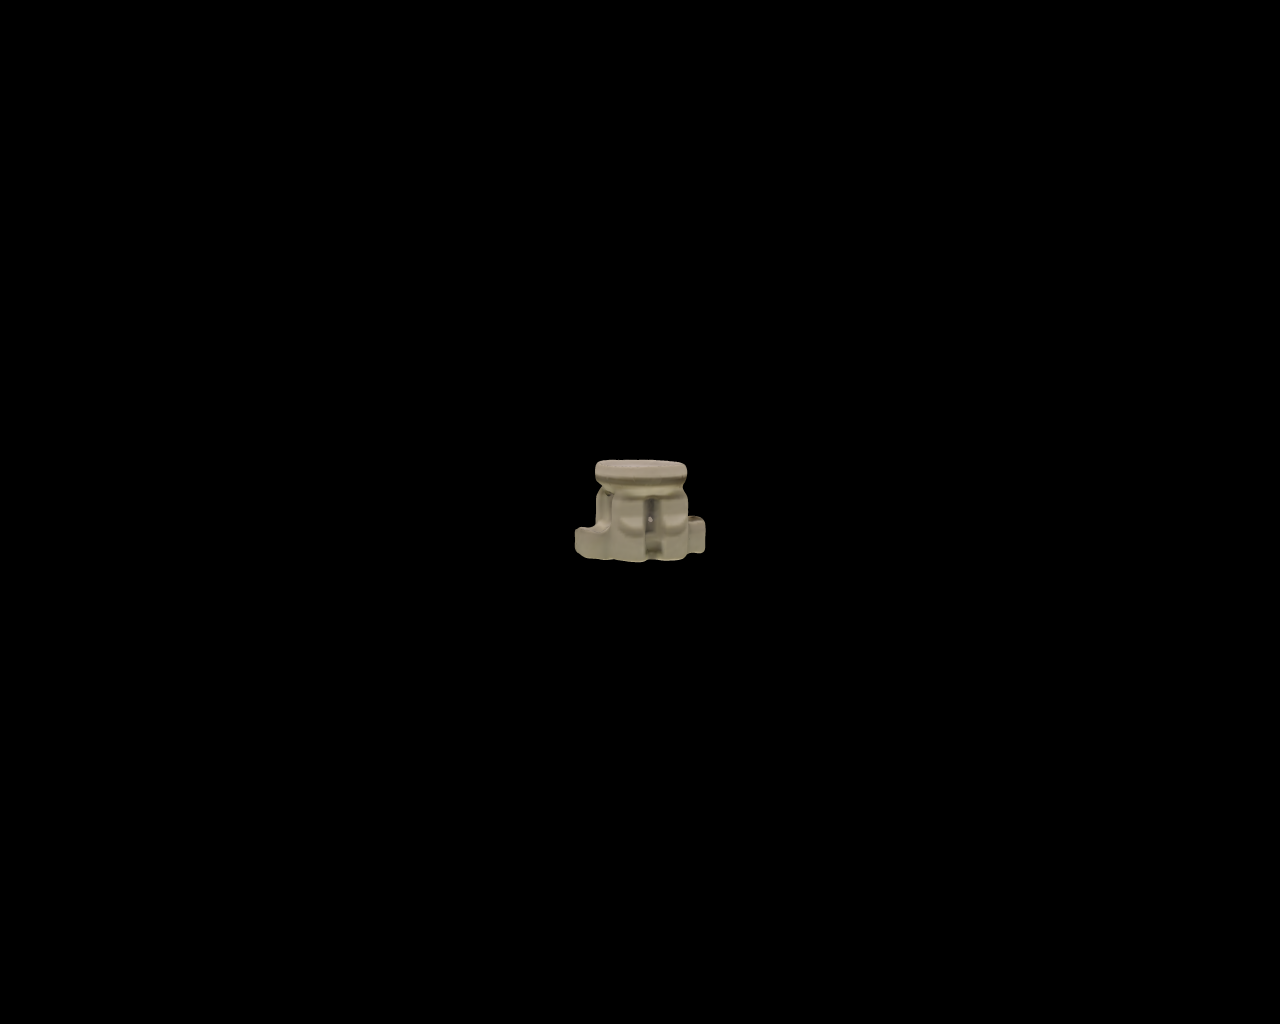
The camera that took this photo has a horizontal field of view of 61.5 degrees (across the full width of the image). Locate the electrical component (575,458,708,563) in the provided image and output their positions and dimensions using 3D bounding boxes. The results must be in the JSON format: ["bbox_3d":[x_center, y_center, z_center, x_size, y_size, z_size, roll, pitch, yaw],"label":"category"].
[{"bbox_3d":[0.001,-0.003,0.650,0.078,0.057,0.058,-2,8,-18],"label":"electrical component"}]
